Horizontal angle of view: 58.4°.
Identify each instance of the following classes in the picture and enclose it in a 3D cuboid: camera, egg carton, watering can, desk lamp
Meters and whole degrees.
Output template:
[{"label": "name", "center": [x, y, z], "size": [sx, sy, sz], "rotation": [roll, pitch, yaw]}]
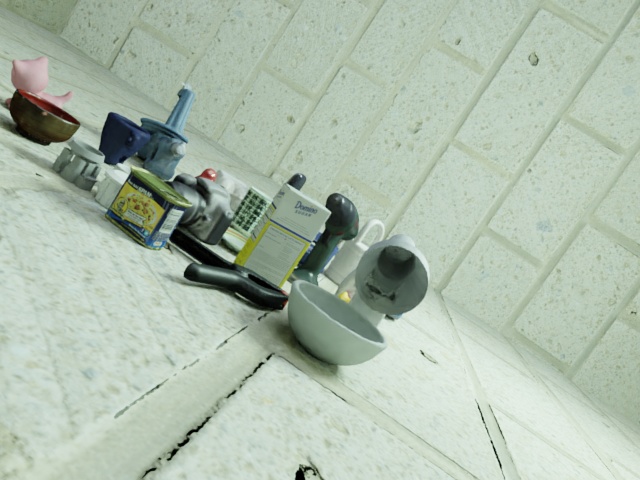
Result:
[{"label": "camera", "center": [-0.240, -0.076, 1.042], "size": [0.142, 0.101, 0.137], "rotation": [38, 8, 33]}, {"label": "egg carton", "center": [-0.251, -0.137, 1.567], "size": [0.107, 0.069, 0.150], "rotation": [31, 7, -22]}, {"label": "watering can", "center": [0.110, 0.037, 1.490], "size": [0.172, 0.194, 0.101], "rotation": [36, 7, 18]}, {"label": "desk lamp", "center": [0.098, 0.087, 0.993], "size": [0.118, 0.213, 0.203], "rotation": [33, 7, 0]}]

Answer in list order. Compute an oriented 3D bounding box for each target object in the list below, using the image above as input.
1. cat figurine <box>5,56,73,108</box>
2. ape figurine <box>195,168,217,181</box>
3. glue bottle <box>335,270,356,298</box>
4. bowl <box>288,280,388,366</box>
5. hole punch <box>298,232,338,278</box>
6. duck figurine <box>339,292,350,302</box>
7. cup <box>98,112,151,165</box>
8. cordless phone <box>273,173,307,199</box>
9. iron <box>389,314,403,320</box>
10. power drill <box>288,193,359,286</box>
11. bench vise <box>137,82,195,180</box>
[{"label": "cat figurine", "center": [-0.537, -0.290, 1.093], "size": [0.128, 0.117, 0.067], "rotation": [27, 9, -44]}, {"label": "ape figurine", "center": [-0.266, -0.122, 1.286], "size": [0.078, 0.092, 0.076], "rotation": [34, 7, 5]}, {"label": "glue bottle", "center": [0.108, 0.077, 1.285], "size": [0.078, 0.173, 0.037], "rotation": [32, 7, -16]}, {"label": "bowl", "center": [0.013, 0.135, 0.848], "size": [0.167, 0.074, 0.167], "rotation": [33, 7, -4]}, {"label": "hole punch", "center": [-0.018, 0.027, 1.398], "size": [0.108, 0.091, 0.101], "rotation": [34, 7, 8]}, {"label": "duck figurine", "center": [0.086, 0.132, 1.164], "size": [0.104, 0.086, 0.078], "rotation": [36, 7, 19]}, {"label": "cup", "center": [-0.397, -0.190, 1.145], "size": [0.092, 0.095, 0.117], "rotation": [28, 9, -40]}, {"label": "cordless phone", "center": [-0.117, -0.108, 1.489], "size": [0.094, 0.185, 0.148], "rotation": [36, 7, 21]}, {"label": "iron", "center": [0.188, 0.114, 1.538], "size": [0.119, 0.141, 0.258], "rotation": [33, 7, -4]}, {"label": "power drill", "center": [0.011, 0.004, 1.194], "size": [0.075, 0.208, 0.230], "rotation": [35, 7, 13]}, {"label": "bench vise", "center": [-0.341, -0.259, 1.360], "size": [0.206, 0.219, 0.122], "rotation": [38, 8, 32]}]
